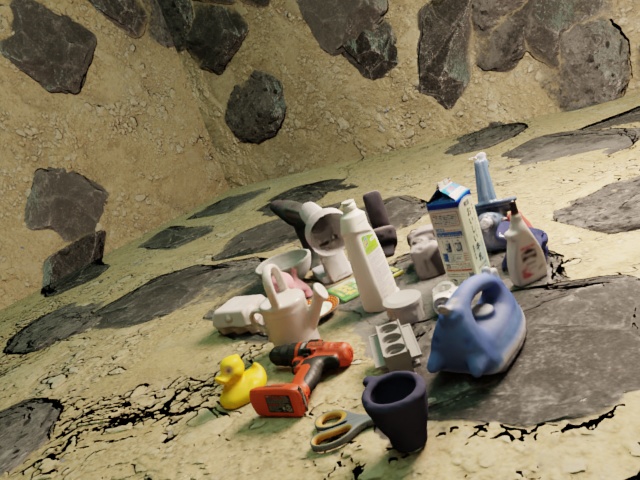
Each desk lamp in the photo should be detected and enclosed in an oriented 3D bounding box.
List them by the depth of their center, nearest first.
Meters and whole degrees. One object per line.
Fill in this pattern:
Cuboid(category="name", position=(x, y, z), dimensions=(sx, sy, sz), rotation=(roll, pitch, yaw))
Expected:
Cuboid(category="desk lamp", position=(0.014, 0.005, 1.523), dimensions=(0.118, 0.214, 0.202), rotation=(-23, 16, -14))

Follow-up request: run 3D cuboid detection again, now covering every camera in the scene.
Cuboid(category="camera", position=(0.285, 0.014, 1.383), dimensions=(0.136, 0.101, 0.143), rotation=(-16, 15, 11))

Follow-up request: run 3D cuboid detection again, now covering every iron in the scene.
Cuboid(category="iron", position=(0.267, 0.119, 0.956), dimensions=(0.118, 0.141, 0.259), rotation=(-5, 20, 41))

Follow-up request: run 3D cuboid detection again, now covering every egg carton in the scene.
Cuboid(category="egg carton", position=(-0.192, 0.186, 1.415), dimensions=(0.149, 0.069, 0.107), rotation=(-9, 18, 34))

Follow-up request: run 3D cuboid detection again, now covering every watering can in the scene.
Cuboid(category="watering can", position=(-0.068, 0.137, 1.197), dimensions=(0.173, 0.194, 0.100), rotation=(-20, 15, -5))

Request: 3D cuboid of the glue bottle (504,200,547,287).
Cuboid(category="glue bottle", position=(0.401, 0.002, 1.143), dimensions=(0.078, 0.173, 0.037), rotation=(-24, 16, -18))

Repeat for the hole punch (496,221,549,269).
Cuboid(category="hole punch", position=(0.442, 0.003, 1.249), dimensions=(0.100, 0.091, 0.109), rotation=(-11, 17, 28))

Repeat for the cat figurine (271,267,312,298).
Cuboid(category="cat figurine", position=(-0.084, 0.114, 1.446), dimensions=(0.067, 0.118, 0.128), rotation=(-10, 17, 29))

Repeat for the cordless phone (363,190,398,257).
Cuboid(category="cordless phone", position=(0.130, -0.039, 1.593), dimensions=(0.147, 0.185, 0.094), rotation=(-18, 15, 3))

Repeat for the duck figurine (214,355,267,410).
Cuboid(category="duck figurine", position=(-0.155, 0.258, 1.087), dimensions=(0.077, 0.086, 0.105), rotation=(-2, 23, 48))

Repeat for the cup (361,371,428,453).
Cuboid(category="cup", position=(0.105, 0.243, 0.805), dimensions=(0.092, 0.095, 0.117), rotation=(-27, 17, -26))

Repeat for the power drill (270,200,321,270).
Cuboid(category="power drill", position=(-0.058, -0.021, 1.714), dimensions=(0.076, 0.208, 0.228), rotation=(-29, 18, -31))

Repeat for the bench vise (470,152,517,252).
Cuboid(category="bench vise", position=(0.417, -0.096, 1.380), dimensions=(0.121, 0.220, 0.207), rotation=(-16, 15, 10))

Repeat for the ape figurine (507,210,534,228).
Cuboid(category="ape figurine", position=(0.461, -0.027, 1.330), dimensions=(0.078, 0.092, 0.076), rotation=(-27, 17, -26))

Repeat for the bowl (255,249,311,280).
Cuboid(category="bowl", position=(-0.094, 0.090, 1.624), dimensions=(0.167, 0.075, 0.167), rotation=(-18, 15, 5))
